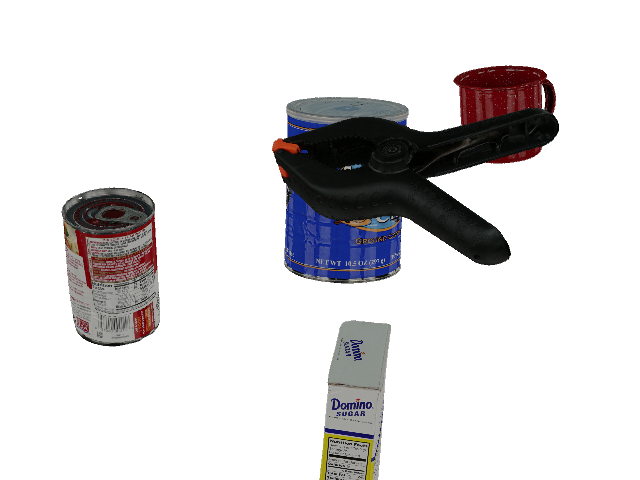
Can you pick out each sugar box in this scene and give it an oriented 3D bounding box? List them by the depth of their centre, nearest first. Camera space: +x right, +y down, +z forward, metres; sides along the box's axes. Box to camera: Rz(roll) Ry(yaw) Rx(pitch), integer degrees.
[{"bbox_3d":[0.024,0.159,0.828,0.048,0.176,0.093,4,26,6],"label":"sugar box"}]

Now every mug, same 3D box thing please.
[{"bbox_3d":[0.195,-0.132,1.100,0.117,0.081,0.093,-19,25,-29],"label":"mug"}]

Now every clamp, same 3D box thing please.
[{"bbox_3d":[0.048,-0.033,0.627,0.172,0.039,0.120,-1,38,21],"label":"clamp"}]

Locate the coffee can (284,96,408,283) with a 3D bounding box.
[{"bbox_3d":[0.021,-0.046,0.913,0.103,0.140,0.103,1,16,-1],"label":"coffee can"}]

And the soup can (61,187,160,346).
[{"bbox_3d":[-0.156,0.020,0.807,0.068,0.102,0.068,1,29,-1],"label":"soup can"}]
